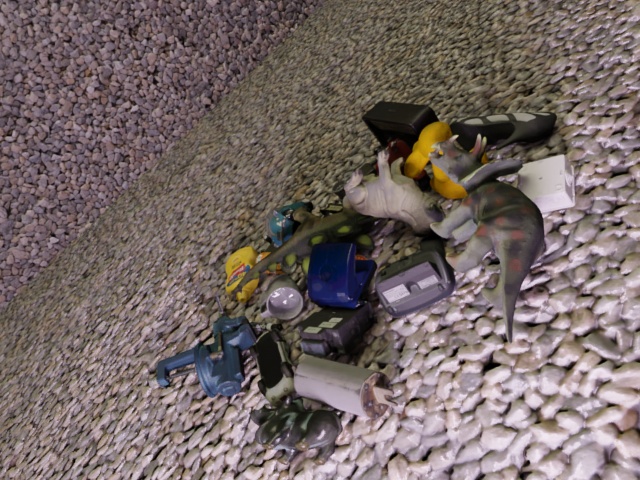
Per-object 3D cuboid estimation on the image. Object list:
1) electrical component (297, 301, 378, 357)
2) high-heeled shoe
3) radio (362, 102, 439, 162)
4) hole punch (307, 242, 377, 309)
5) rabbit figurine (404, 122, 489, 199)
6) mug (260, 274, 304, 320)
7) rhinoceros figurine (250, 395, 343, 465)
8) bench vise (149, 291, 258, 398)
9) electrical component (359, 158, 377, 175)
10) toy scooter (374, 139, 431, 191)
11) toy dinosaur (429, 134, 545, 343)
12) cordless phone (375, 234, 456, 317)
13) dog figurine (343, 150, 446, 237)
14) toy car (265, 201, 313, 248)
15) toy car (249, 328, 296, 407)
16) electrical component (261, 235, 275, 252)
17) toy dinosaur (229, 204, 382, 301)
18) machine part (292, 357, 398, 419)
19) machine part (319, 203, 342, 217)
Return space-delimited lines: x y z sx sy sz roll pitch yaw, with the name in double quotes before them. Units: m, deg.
"electrical component" 0.026 0.168 1.017 0.134 0.058 0.115 -34 18 -38
"high-heeled shoe" 0.396 -0.257 1.192 0.145 0.086 0.249 -32 30 -4
"radio" 0.216 -0.275 1.355 0.073 0.131 0.230 -45 31 -7
"hole punch" 0.032 0.066 1.028 0.142 0.092 0.116 -1 53 41
"rabbit figurine" 0.261 -0.179 1.139 0.163 0.173 0.122 2 54 43
"mug" -0.090 0.130 1.227 0.109 0.080 0.107 -41 19 11
"rhinoceros figurine" -0.050 0.320 0.925 0.190 0.073 0.112 -10 43 41
"bench vise" -0.260 0.256 1.180 0.241 0.128 0.224 -19 52 1
"electrical component" 0.124 -0.182 1.445 0.094 0.021 0.063 -39 30 3
"toy scooter" 0.180 -0.186 1.276 0.075 0.135 0.184 -46 29 -8
"toy dinosaur" 0.304 -0.027 0.907 0.192 0.131 0.405 -51 34 25
"cordless phone" 0.179 0.052 1.038 0.147 0.088 0.184 -27 21 22
"dog figurine" 0.148 -0.063 1.106 0.172 0.121 0.191 -44 62 34
"toy car" -0.085 -0.045 1.365 0.103 0.109 0.162 13 32 21
"toy car" -0.093 0.250 1.083 0.073 0.056 0.202 -38 28 3
"electrical component" -0.116 0.010 1.438 0.078 0.045 0.102 -48 31 -15
"toy dinosaur" -0.003 -0.004 1.218 0.471 0.105 0.199 -30 27 -3
"machine part" 0.036 0.250 0.919 0.243 0.079 0.079 -3 47 47
"machine part" 0.016 -0.044 1.371 0.084 0.039 0.139 8 53 43
